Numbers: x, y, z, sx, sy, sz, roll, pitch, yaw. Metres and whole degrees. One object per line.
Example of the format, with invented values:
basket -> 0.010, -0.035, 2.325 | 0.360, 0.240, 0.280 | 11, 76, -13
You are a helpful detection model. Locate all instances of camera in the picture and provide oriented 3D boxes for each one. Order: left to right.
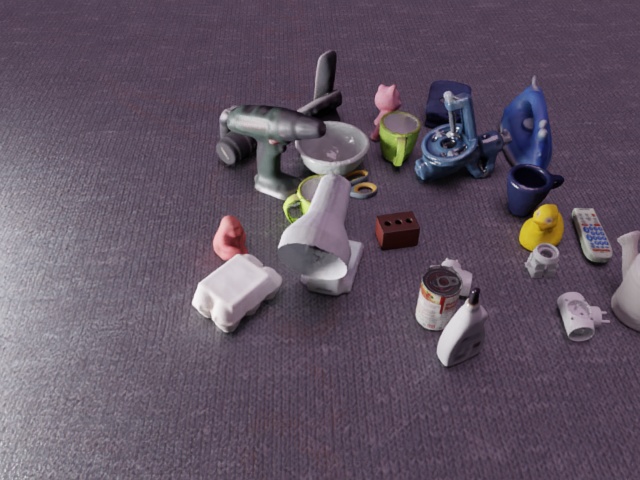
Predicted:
camera -> -0.188, -0.248, 1.334 | 0.142, 0.101, 0.137 | 27, 51, 24

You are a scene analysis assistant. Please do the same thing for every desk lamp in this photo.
desk lamp -> 0.009, 0.004, 1.011 | 0.117, 0.214, 0.203 | 11, 47, 11

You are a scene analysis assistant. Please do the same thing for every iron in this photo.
iron -> 0.495, -0.260, 1.323 | 0.118, 0.141, 0.258 | 4, 46, 4

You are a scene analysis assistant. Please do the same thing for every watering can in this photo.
watering can -> 0.574, 0.058, 0.976 | 0.101, 0.194, 0.172 | -33, 54, -28

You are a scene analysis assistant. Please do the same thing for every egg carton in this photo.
egg carton -> -0.147, 0.091, 1.025 | 0.107, 0.069, 0.150 | 31, 53, 26

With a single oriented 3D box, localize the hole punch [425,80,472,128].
hole punch -> 0.321, -0.336, 1.432 | 0.108, 0.091, 0.101 | 10, 46, 10

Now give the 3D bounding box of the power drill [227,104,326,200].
power drill -> -0.087, -0.191, 1.204 | 0.229, 0.208, 0.076 | 21, 49, 20

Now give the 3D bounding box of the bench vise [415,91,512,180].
bench vise -> 0.313, -0.237, 1.245 | 0.208, 0.220, 0.121 | -22, 50, -21

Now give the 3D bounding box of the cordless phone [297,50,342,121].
cordless phone -> -0.013, -0.360, 1.387 | 0.094, 0.185, 0.148 | 31, 53, 27

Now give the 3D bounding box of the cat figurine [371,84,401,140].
cat figurine -> 0.164, -0.320, 1.396 | 0.067, 0.118, 0.128 | 6, 46, 5

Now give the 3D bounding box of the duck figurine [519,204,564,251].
duck figurine -> 0.450, -0.035, 1.142 | 0.105, 0.086, 0.077 | -31, 53, -27

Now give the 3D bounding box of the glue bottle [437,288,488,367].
glue bottle -> 0.234, 0.134, 0.913 | 0.078, 0.173, 0.037 | -18, 48, -17

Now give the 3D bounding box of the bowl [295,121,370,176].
bowl -> 0.027, -0.195, 1.303 | 0.167, 0.075, 0.167 | 0, 46, 0

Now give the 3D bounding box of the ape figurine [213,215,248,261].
ape figurine -> -0.170, -0.007, 1.105 | 0.076, 0.092, 0.078 | 16, 48, 15

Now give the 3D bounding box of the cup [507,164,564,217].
cup -> 0.442, -0.098, 1.197 | 0.118, 0.095, 0.091 | -4, 46, -4
